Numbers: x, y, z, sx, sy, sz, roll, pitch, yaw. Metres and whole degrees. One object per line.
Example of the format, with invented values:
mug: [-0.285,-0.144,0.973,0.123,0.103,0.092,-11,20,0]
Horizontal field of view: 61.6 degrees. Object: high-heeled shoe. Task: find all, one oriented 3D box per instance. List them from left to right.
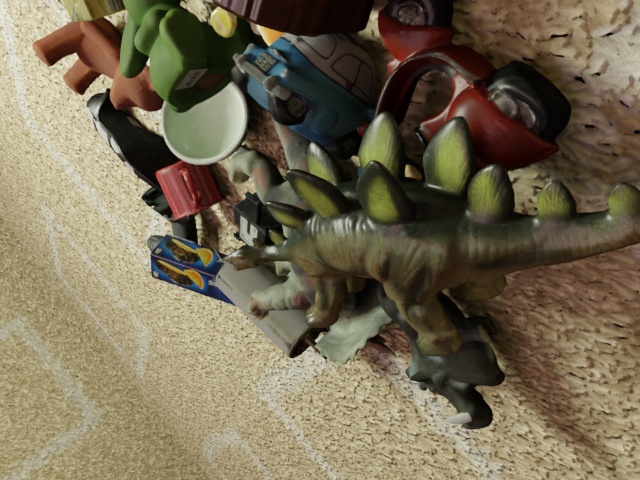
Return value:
high-heeled shoe: [-0.337,-0.161,0.966,0.248,0.086,0.145,59,151,-2]

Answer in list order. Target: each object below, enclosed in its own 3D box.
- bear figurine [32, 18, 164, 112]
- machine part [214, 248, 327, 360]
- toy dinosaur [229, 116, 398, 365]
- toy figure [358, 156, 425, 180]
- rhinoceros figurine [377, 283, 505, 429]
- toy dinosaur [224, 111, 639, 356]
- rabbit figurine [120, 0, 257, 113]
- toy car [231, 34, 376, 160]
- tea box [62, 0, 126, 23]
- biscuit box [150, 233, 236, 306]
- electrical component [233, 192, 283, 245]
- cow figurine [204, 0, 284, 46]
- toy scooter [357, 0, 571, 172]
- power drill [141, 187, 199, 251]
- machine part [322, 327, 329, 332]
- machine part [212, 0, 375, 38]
bear figurine: [-0.313,-0.246,0.816,0.196,0.132,0.120,48,175,16]
machine part: [-0.077,0.095,0.814,0.243,0.079,0.079,39,145,21]
toy dinosaur: [0.000,-0.009,0.659,0.192,0.131,0.404,4,117,29]
toy figure: [0.106,-0.031,0.552,0.154,0.058,0.064,45,-175,10]
rhinoceros figurine: [0.135,0.116,0.588,0.112,0.073,0.190,-33,87,16]
toy dinosaur: [0.077,-0.001,0.451,0.472,0.105,0.198,-4,130,37]
rabbit figurine: [-0.173,-0.250,0.634,0.159,0.121,0.170,-33,84,52]
toy car: [-0.002,-0.154,0.521,0.103,0.161,0.109,-52,57,11]
tea box: [-0.305,-0.383,0.699,0.068,0.098,0.169,17,132,42]
biscuit box: [-0.188,0.057,0.924,0.203,0.059,0.062,18,131,7]
electrical component: [-0.091,-0.032,0.802,0.075,0.048,0.119,37,143,23]
cow figurine: [-0.081,-0.260,0.553,0.167,0.098,0.068,34,136,-2]
toy scooter: [0.101,-0.109,0.447,0.184,0.075,0.135,46,126,12]
power drill: [-0.277,-0.009,1.029,0.232,0.086,0.207,31,137,28]
machine part: [-0.001,0.122,0.843,0.084,0.039,0.139,55,146,-12]
machine part: [-0.037,-0.229,0.442,0.179,0.179,0.056,39,128,21]
